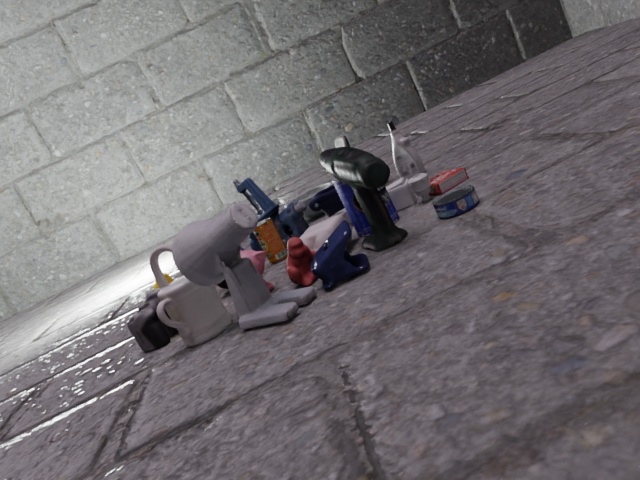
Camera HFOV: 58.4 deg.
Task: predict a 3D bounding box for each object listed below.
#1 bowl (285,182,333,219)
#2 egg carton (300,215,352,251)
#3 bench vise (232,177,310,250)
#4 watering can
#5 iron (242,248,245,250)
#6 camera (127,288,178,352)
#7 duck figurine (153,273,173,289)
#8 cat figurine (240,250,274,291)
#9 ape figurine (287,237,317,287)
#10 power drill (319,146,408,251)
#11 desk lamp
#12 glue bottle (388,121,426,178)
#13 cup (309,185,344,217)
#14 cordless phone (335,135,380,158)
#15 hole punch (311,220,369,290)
[{"bbox_3d":[-0.021,-0.110,1.763,0.167,0.075,0.167,-25,12,6],"label":"bowl"},{"bbox_3d":[0.011,0.004,1.216,0.107,0.069,0.150,-21,13,22],"label":"egg carton"},{"bbox_3d":[-0.132,-0.086,1.541,0.207,0.220,0.121,-23,13,16],"label":"bench vise"},{"bbox_3d":[-0.254,0.093,1.093,0.101,0.194,0.173,-24,12,9],"label":"watering can"},{"bbox_3d":[-0.254,0.024,1.520,0.119,0.141,0.257,-30,12,-17],"label":"iron"},{"bbox_3d":[-0.312,0.149,1.204,0.136,0.101,0.143,-18,14,34],"label":"camera"},{"bbox_3d":[-0.400,0.128,1.519,0.104,0.086,0.078,-18,14,34],"label":"duck figurine"},{"bbox_3d":[-0.153,0.064,1.189,0.067,0.118,0.127,-35,15,-36],"label":"cat figurine"},{"bbox_3d":[-0.037,0.038,1.118,0.078,0.092,0.076,-29,12,-12],"label":"ape figurine"},{"bbox_3d":[0.083,-0.088,1.120,0.076,0.208,0.229,-30,12,-16],"label":"power drill"},{"bbox_3d":[-0.143,0.044,1.019,0.202,0.214,0.118,-17,15,38],"label":"desk lamp"},{"bbox_3d":[0.230,-0.254,1.604,0.078,0.173,0.037,-15,16,42],"label":"glue bottle"},{"bbox_3d":[0.031,-0.085,1.494,0.118,0.095,0.091,-34,14,-32],"label":"cup"},{"bbox_3d":[0.116,-0.240,1.760,0.147,0.185,0.094,-13,18,48],"label":"cordless phone"},{"bbox_3d":[0.027,0.026,1.038,0.101,0.091,0.108,-25,12,4],"label":"hole punch"}]
